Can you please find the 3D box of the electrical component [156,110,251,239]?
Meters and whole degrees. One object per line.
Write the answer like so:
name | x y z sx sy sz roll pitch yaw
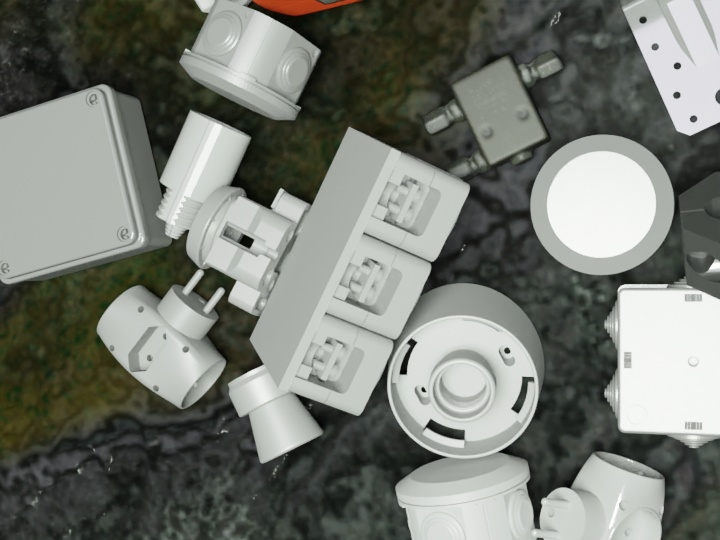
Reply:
electrical component | -0.107 -0.059 0.703 0.043 0.043 0.081 27 97 13

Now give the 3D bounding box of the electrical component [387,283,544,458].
electrical component | 0.064 0.063 0.661 0.099 0.064 0.099 2 103 8

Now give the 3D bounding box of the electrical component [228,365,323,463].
electrical component | -0.055 0.090 0.690 0.045 0.045 0.055 -28 83 13

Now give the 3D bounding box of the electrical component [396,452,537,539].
electrical component | 0.065 0.142 0.642 0.080 0.080 0.051 -11 93 14

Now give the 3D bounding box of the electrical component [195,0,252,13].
electrical component | -0.094 -0.200 0.698 0.043 0.043 0.062 -22 84 14

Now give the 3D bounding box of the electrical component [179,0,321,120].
electrical component | -0.068 -0.130 0.674 0.080 0.080 0.051 26 92 13

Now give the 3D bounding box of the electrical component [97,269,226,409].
electrical component | -0.120 0.037 0.707 0.077 0.043 0.079 40 100 11

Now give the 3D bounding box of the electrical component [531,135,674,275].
electrical component | 0.143 -0.037 0.634 0.080 0.051 0.080 0 91 15

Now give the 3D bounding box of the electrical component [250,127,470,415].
electrical component | 0.000 0.000 0.647 0.062 0.089 0.150 23 97 -21

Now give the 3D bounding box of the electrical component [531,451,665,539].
electrical component | 0.133 0.148 0.628 0.044 0.079 0.077 25 99 58

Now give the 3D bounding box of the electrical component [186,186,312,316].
electrical component | -0.073 -0.019 0.687 0.057 0.058 0.078 27 88 12

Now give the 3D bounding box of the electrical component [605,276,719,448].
electrical component | 0.193 0.052 0.622 0.100 0.048 0.099 0 88 18

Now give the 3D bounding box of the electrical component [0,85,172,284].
electrical component | -0.194 -0.055 0.719 0.109 0.056 0.108 -15 87 14
